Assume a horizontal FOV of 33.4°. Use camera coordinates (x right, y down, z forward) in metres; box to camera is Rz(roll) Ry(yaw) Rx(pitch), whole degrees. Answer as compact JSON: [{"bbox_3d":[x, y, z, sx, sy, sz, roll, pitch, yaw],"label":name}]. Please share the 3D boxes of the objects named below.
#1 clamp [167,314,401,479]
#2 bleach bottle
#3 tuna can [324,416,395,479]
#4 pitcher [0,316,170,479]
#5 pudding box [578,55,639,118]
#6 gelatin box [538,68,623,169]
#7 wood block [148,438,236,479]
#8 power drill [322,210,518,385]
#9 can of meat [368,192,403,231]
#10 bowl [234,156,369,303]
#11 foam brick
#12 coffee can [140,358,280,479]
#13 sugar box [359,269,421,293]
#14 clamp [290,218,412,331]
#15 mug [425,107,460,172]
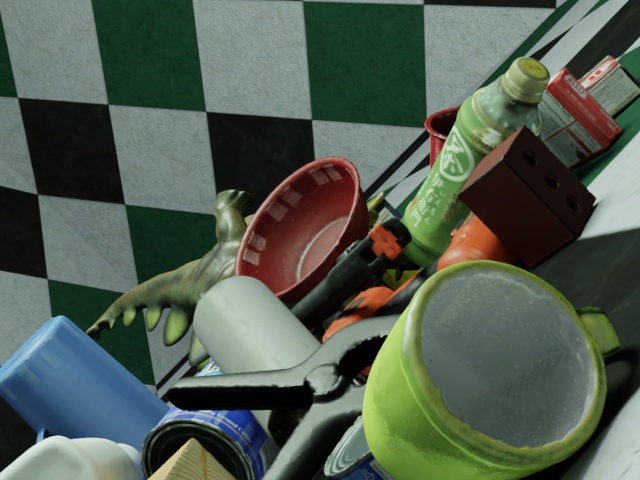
[{"bbox_3d":[0.006,0.111,0.700,0.210,0.036,0.164,-24,37,0],"label":"clamp"},{"bbox_3d":[-0.184,0.193,0.836,0.102,0.068,0.251,-39,-7,0],"label":"bleach bottle"},{"bbox_3d":[0.044,0.115,0.614,0.086,0.034,0.086,-45,3,3],"label":"tuna can"},{"bbox_3d":[-0.244,0.208,1.174,0.145,0.242,0.149,-43,10,6],"label":"pitcher"},{"bbox_3d":[0.245,-0.121,1.005,0.114,0.039,0.090,-44,4,17],"label":"pudding box"},{"bbox_3d":[0.206,-0.099,0.918,0.030,0.073,0.089,-45,3,-23],"label":"gelatin box"},{"bbox_3d":[-0.136,0.246,0.726,0.206,0.090,0.090,-44,2,12],"label":"wood block"},{"bbox_3d":[0.096,0.027,0.859,0.188,0.057,0.184,-43,0,36],"label":"power drill"},{"bbox_3d":[0.067,0.005,1.236,0.057,0.084,0.102,-47,4,-33],"label":"can of meat"},{"bbox_3d":[-0.007,0.001,1.007,0.162,0.055,0.162,-33,36,28],"label":"bowl"},{"bbox_3d":[0.147,-0.030,0.759,0.051,0.078,0.052,-41,7,42],"label":"foam brick"},{"bbox_3d":[-0.077,0.162,0.920,0.103,0.103,0.140,-43,4,30],"label":"coffee can"},{"bbox_3d":[0.098,0.011,1.124,0.176,0.048,0.093,-41,5,33],"label":"sugar box"},{"bbox_3d":[0.039,0.016,0.876,0.120,0.039,0.172,-47,2,-27],"label":"clamp"},{"bbox_3d":[0.153,-0.080,1.033,0.117,0.093,0.081,-40,-46,-50],"label":"mug"}]
